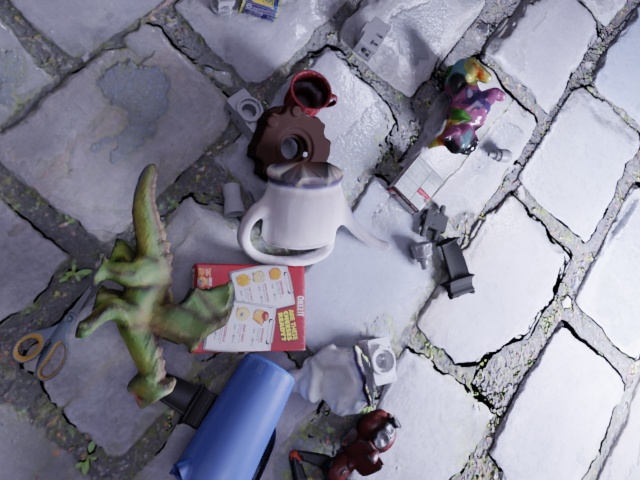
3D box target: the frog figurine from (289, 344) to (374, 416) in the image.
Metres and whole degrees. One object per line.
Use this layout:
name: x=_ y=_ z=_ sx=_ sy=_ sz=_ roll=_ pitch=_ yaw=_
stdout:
frog figurine: x=0.021 y=0.279 z=1.012 sx=0.159 sy=0.123 sz=0.137 roll=-17 pitch=94 yaw=14

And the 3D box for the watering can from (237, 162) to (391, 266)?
watering can: x=0.003 y=-0.053 z=1.045 sx=0.348 sy=0.106 sz=0.220 roll=-4 pitch=116 yaw=-23

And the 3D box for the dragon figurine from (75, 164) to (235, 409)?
dragon figurine: x=-0.268 y=0.084 z=0.903 sx=0.242 sy=0.121 sz=0.414 roll=19 pitch=79 yaw=-7
